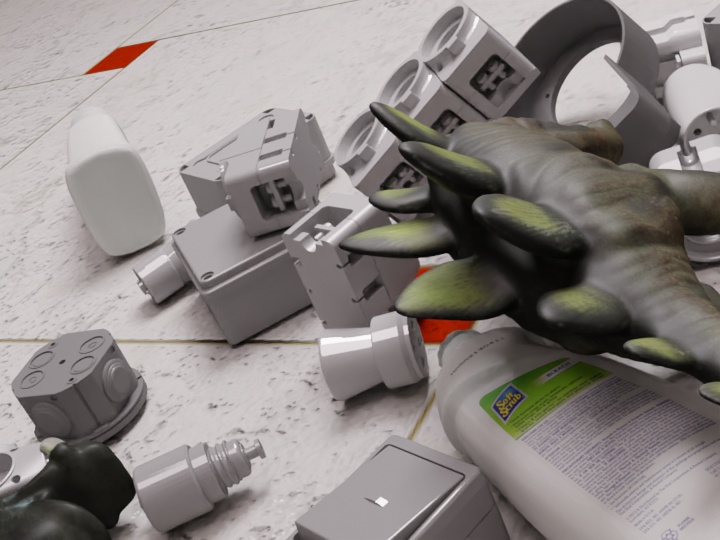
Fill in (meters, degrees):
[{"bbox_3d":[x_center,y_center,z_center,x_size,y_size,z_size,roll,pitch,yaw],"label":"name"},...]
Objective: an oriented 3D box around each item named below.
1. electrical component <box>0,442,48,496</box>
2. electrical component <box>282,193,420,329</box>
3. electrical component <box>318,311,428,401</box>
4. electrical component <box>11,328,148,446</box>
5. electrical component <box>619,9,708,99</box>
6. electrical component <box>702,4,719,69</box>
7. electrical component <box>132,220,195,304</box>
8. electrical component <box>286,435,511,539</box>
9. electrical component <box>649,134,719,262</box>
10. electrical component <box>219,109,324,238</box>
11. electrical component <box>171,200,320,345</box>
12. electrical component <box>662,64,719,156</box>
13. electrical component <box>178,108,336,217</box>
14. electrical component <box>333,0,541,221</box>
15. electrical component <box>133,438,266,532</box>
[{"bbox_3d":[-0.224,0.134,0.669,0.077,0.044,0.079,-27,29,-6],"label":"electrical component"},{"bbox_3d":[0.000,0.000,0.685,0.050,0.089,0.056,12,44,46],"label":"electrical component"},{"bbox_3d":[0.008,0.051,0.642,0.055,0.045,0.045,-15,30,13],"label":"electrical component"},{"bbox_3d":[-0.189,0.081,0.725,0.080,0.051,0.080,-17,30,10],"label":"electrical component"},{"bbox_3d":[0.232,-0.162,0.824,0.057,0.058,0.078,-12,31,14],"label":"electrical component"},{"bbox_3d":[0.316,-0.181,0.795,0.113,0.057,0.078,-40,33,-28],"label":"electrical component"},{"bbox_3d":[-0.145,-0.004,0.847,0.065,0.044,0.044,-36,31,-13],"label":"electrical component"},{"bbox_3d":[0.022,0.121,0.500,0.096,0.061,0.062,-41,34,-29],"label":"electrical component"},{"bbox_3d":[0.205,-0.041,0.642,0.078,0.058,0.057,-18,28,18],"label":"electrical component"},{"bbox_3d":[-0.063,-0.069,0.764,0.056,0.050,0.089,-16,30,13],"label":"electrical component"},{"bbox_3d":[-0.071,-0.011,0.787,0.109,0.056,0.108,-28,29,-9],"label":"electrical component"},{"bbox_3d":[0.254,-0.112,0.737,0.079,0.044,0.077,-16,30,13],"label":"electrical component"},{"bbox_3d":[-0.086,-0.084,0.919,0.113,0.057,0.078,-39,33,-26],"label":"electrical component"},{"bbox_3d":[0.052,-0.122,0.812,0.150,0.062,0.089,-49,25,15],"label":"electrical component"},{"bbox_3d":[-0.091,0.117,0.607,0.078,0.040,0.040,-24,29,-2],"label":"electrical component"}]
